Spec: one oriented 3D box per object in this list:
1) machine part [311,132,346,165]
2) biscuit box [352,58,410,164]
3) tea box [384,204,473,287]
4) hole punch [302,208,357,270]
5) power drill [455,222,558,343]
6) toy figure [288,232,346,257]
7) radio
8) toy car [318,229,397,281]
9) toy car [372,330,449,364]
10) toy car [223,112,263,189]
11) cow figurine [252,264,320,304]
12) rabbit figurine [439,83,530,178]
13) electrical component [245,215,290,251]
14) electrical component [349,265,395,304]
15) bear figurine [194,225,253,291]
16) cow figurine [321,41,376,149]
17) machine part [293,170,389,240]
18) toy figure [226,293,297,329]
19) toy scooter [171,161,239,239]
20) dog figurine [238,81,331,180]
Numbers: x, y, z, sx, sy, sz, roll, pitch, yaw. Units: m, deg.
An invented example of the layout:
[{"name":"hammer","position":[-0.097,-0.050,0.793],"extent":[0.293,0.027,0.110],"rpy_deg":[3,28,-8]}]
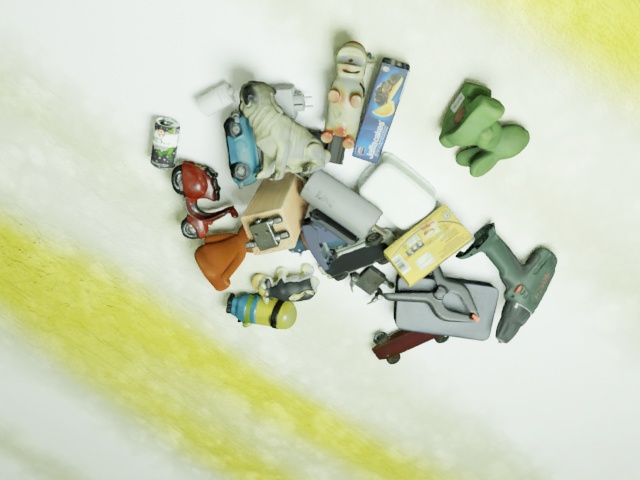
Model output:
[{"name":"machine part","position":[-0.010,-0.205,1.153],"extent":[0.139,0.039,0.084],"rpy_deg":[15,124,-1]},{"name":"biscuit box","position":[0.122,-0.258,1.089],"extent":[0.059,0.063,0.202],"rpy_deg":[17,119,0]},{"name":"tea box","position":[0.232,0.013,1.165],"extent":[0.170,0.068,0.098],"rpy_deg":[-36,78,1]},{"name":"hole punch","position":[0.008,-0.004,1.148],"extent":[0.116,0.142,0.092],"rpy_deg":[38,105,1]},{"name":"power drill","position":[0.399,0.080,1.172],"extent":[0.207,0.086,0.232],"rpy_deg":[42,80,3]},{"name":"toy figure","position":[-0.002,-0.002,1.249],"extent":[0.155,0.058,0.064],"rpy_deg":[-12,110,20]},{"name":"radio","position":[0.288,0.153,1.253],"extent":[0.230,0.073,0.131],"rpy_deg":[7,93,6]},{"name":"toy car","position":[0.088,0.036,1.257],"extent":[0.202,0.056,0.073],"rpy_deg":[-22,119,20]},{"name":"toy car","position":[0.226,0.241,1.345],"extent":[0.202,0.053,0.089],"rpy_deg":[-28,115,16]},{"name":"toy car","position":[-0.148,-0.194,1.152],"extent":[0.103,0.109,0.161],"rpy_deg":[-8,107,-13]},{"name":"cow figurine","position":[-0.090,0.118,1.302],"extent":[0.167,0.098,0.068],"rpy_deg":[-8,123,12]},{"name":"rabbit figurine","position":[0.334,-0.202,1.061],"extent":[0.170,0.121,0.159],"rpy_deg":[21,113,-20]},{"name":"electrical component","position":[-0.108,-0.013,1.040],"extent":[0.094,0.021,0.063],"rpy_deg":[-17,115,17]},{"name":"electrical component","position":[0.119,0.106,1.294],"extent":[0.102,0.045,0.078],"rpy_deg":[41,118,-14]},{"name":"bear figurine","position":[-0.195,0.019,1.271],"extent":[0.196,0.132,0.120],"rpy_deg":[-31,75,-8]},{"name":"cow figurine","position":[0.057,-0.294,1.060],"extent":[0.086,0.127,0.194],"rpy_deg":[11,133,3]},{"name":"machine part","position":[0.045,-0.077,1.141],"extent":[0.243,0.079,0.079],"rpy_deg":[35,118,1]},{"name":"toy figure","position":[-0.147,0.180,1.347],"extent":[0.180,0.089,0.082],"rpy_deg":[9,126,1]},{"name":"toy scooter","position":[-0.258,-0.092,1.222],"extent":[0.135,0.075,0.183],"rpy_deg":[-5,107,5]},{"name":"dog figurine","position":[-0.067,-0.226,1.072],"extent":[0.121,0.172,0.190],"rpy_deg":[7,110,49]}]
